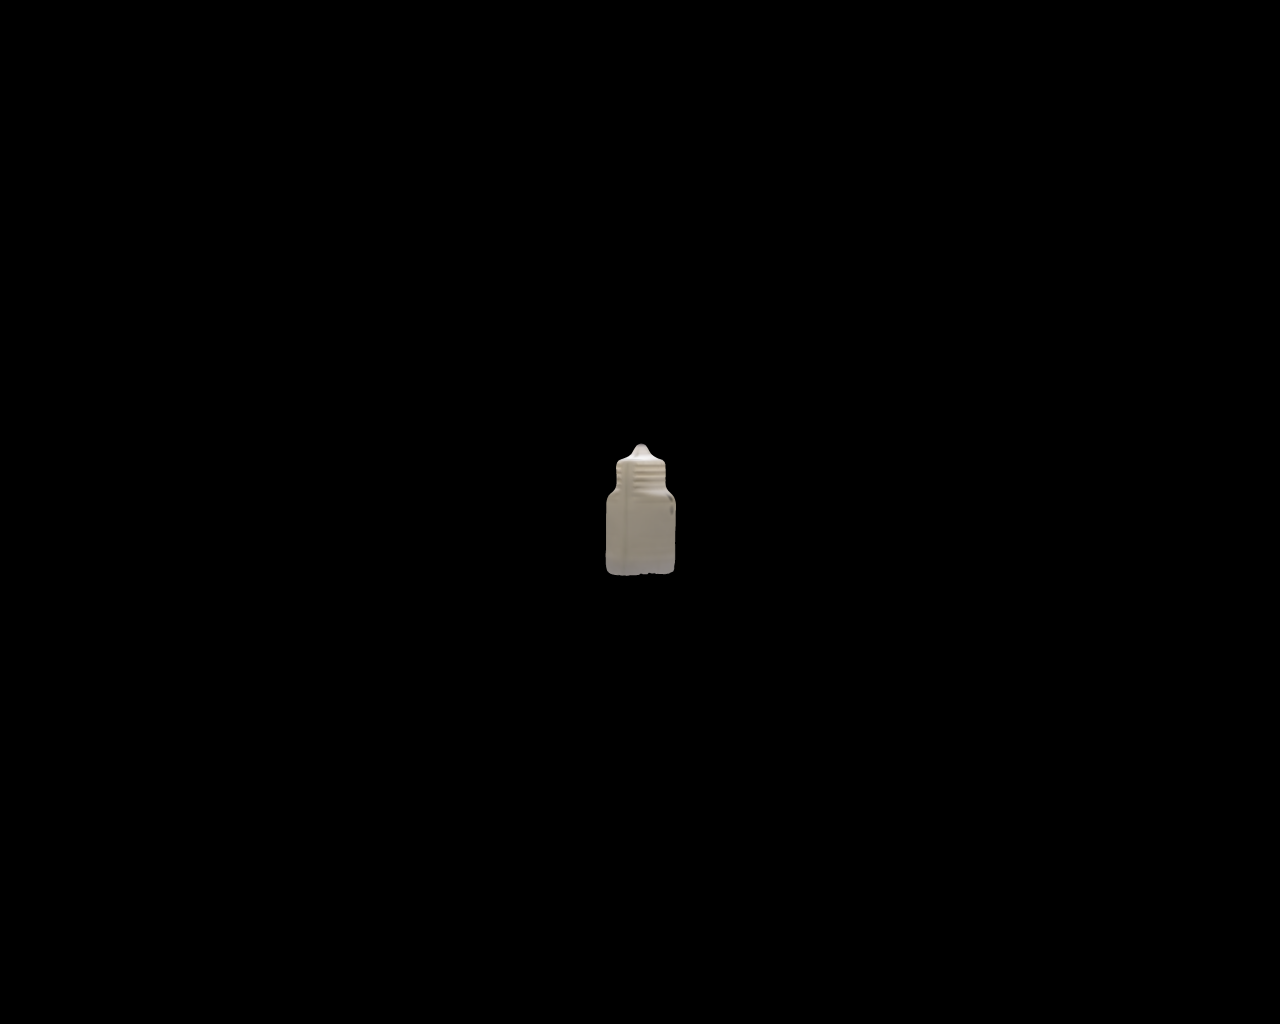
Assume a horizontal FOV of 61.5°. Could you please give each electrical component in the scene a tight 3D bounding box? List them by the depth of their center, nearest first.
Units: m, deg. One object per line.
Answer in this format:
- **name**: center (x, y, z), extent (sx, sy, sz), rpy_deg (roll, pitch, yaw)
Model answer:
- **electrical component**: center (0.001, -0.003, 0.650), extent (0.043, 0.081, 0.043), rpy_deg (0, 3, 0)
